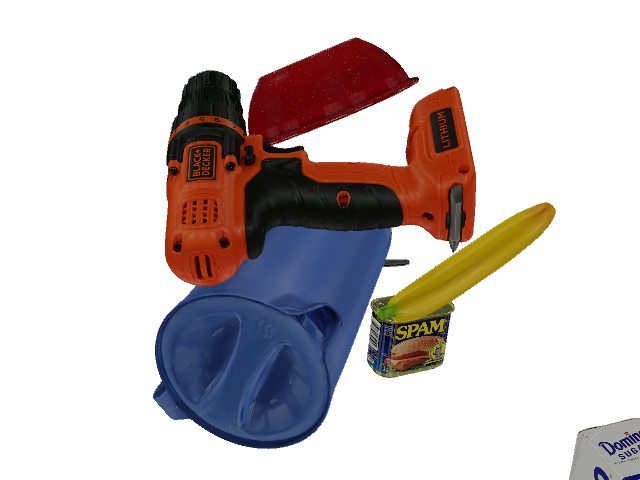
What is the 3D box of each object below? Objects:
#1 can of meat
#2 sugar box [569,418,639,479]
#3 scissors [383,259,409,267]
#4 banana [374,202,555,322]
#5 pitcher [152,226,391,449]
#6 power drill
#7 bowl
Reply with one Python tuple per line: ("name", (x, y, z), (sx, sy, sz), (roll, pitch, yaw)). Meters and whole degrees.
("can of meat", (0.109, 0.116, 1.315), (0.101, 0.084, 0.057), (-8, 29, -25))
("sugar box", (0.178, 0.172, 0.501), (0.048, 0.093, 0.176), (-9, 28, -21))
("scissors", (-0.005, 0.035, 1.163), (0.202, 0.016, 0.096), (4, 23, 5))
("banana", (0.141, 0.028, 1.029), (0.198, 0.037, 0.069), (-34, -1, 0))
("pitcher", (-0.030, 0.045, 0.849), (0.149, 0.145, 0.242), (12, 31, 13))
("power drill", (-0.003, -0.051, 0.665), (0.187, 0.057, 0.184), (-5, 45, 2))
("bowl", (0.000, -0.131, 0.914), (0.162, 0.055, 0.162), (-22, 9, 3))
